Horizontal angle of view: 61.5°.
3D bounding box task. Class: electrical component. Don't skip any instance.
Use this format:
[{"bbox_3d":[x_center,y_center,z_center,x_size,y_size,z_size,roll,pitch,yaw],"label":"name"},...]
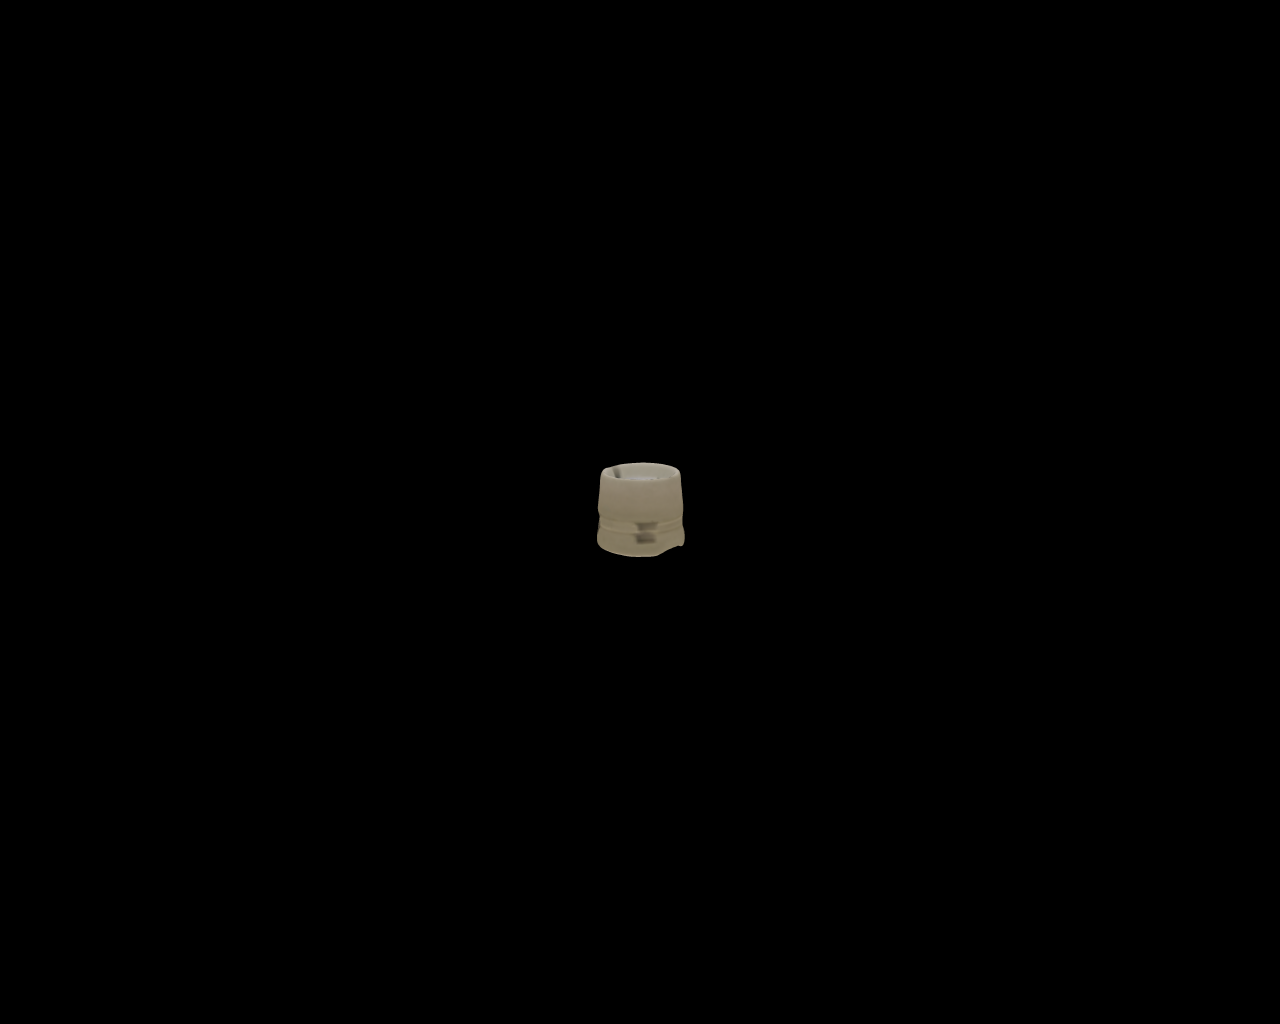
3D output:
[{"bbox_3d":[0.001,-0.003,0.650,0.055,0.047,0.055,0,16,0],"label":"electrical component"}]
